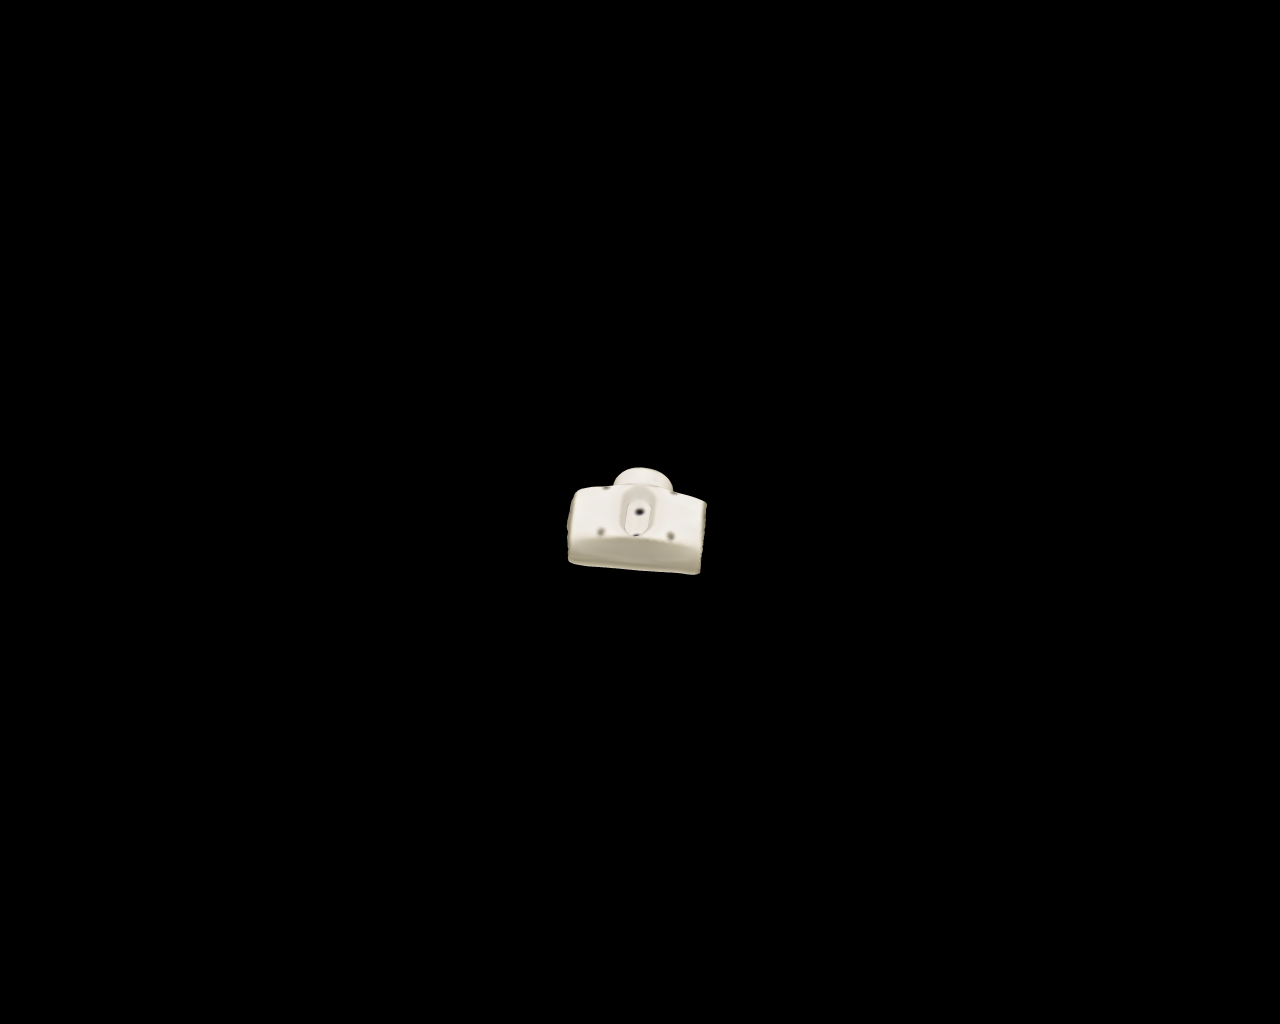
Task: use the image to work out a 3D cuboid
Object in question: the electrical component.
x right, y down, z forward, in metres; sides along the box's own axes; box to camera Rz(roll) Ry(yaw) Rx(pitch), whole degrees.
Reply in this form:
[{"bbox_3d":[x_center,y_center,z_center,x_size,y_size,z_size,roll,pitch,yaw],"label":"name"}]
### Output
[{"bbox_3d":[0.001,-0.003,0.650,0.077,0.079,0.043,5,-37,4],"label":"electrical component"}]
